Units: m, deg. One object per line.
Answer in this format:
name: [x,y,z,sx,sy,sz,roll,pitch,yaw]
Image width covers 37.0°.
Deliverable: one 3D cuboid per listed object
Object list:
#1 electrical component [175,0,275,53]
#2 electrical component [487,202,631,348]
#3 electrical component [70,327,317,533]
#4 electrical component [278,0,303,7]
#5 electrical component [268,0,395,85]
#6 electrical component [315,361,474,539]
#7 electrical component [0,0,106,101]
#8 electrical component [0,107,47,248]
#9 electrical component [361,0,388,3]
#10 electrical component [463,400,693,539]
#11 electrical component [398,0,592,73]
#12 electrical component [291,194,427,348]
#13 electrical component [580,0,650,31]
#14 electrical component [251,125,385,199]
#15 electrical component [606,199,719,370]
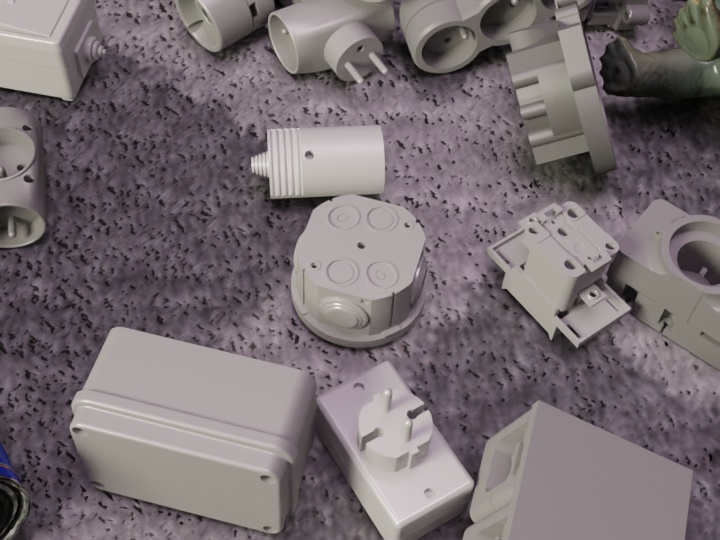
electrical component: [-0.094,-0.183,0.740,0.047,0.055,0.055,-40,66,-21]
electrical component: [0.117,-0.001,0.621,0.042,0.063,0.081,-31,62,-21]
electrical component: [-0.083,0.083,0.547,0.113,0.078,0.057,13,54,6]
electrical component: [-0.031,-0.236,0.780,0.100,0.048,0.099,-25,61,-18]
electrical component: [-0.010,-0.155,0.731,0.077,0.043,0.079,-25,61,-18]
electrical component: [0.017,0.086,0.550,0.047,0.075,0.083,-26,61,-18]
electrical component: [-0.216,-0.159,0.713,0.096,0.061,0.061,11,56,4]
electrical component: [-0.232,-0.054,0.652,0.079,0.044,0.077,-8,57,-8]
electrical component: [-0.020,-0.236,0.718,0.138,0.052,0.073,25,59,13]
electrical component: [0.094,0.153,0.508,0.089,0.061,0.150,25,57,-9]
electrical component: [0.090,-0.197,0.735,0.138,0.052,0.073,-24,57,13]
electrical component: [0.000,0.000,0.622,0.080,0.051,0.080,1,56,-2]
electrical component: [0.170,-0.200,0.768,0.055,0.048,0.066,-4,56,-14]
electrical component: [-0.027,-0.067,0.671,0.081,0.043,0.043,-3,56,-5]
electrical component: [0.194,0.006,0.623,0.089,0.055,0.050,35,61,19]
